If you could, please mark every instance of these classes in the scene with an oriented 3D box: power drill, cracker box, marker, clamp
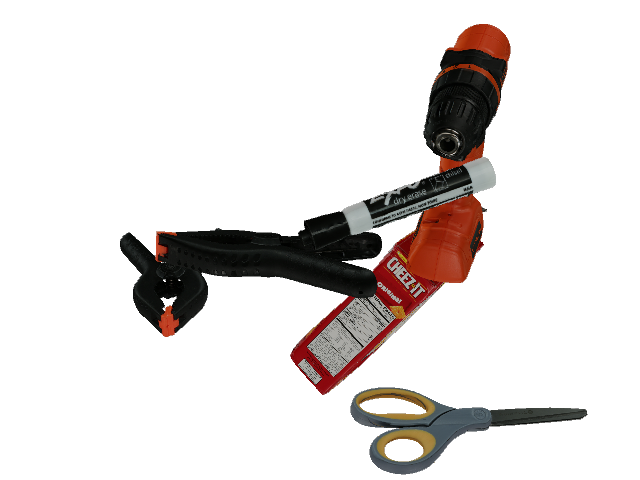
[{"bbox_3d":[0.110,-0.061,0.859,0.057,0.188,0.184,14,36,11],"label":"power drill"},{"bbox_3d":[0.077,0.070,1.267,0.214,0.072,0.164,-48,-8,31],"label":"cracker box"},{"bbox_3d":[0.045,-0.021,0.626,0.121,0.020,0.020,-20,3,-8],"label":"marker"},{"bbox_3d":[-0.043,0.015,0.944,0.210,0.036,0.164,3,12,-3],"label":"clamp"},{"bbox_3d":[-0.151,0.038,1.155,0.120,0.039,0.171,-13,38,-7],"label":"clamp"}]

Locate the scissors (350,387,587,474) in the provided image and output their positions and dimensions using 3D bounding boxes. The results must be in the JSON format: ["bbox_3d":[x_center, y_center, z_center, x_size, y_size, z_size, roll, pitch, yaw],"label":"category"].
[{"bbox_3d":[0.124,0.161,0.882,0.202,0.016,0.096,8,38,3],"label":"scissors"}]
